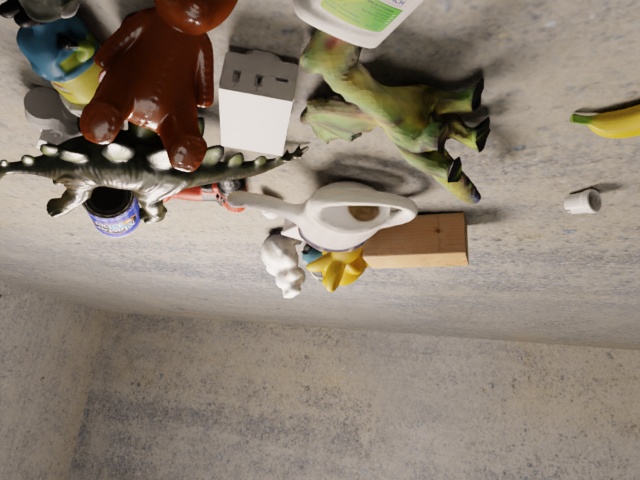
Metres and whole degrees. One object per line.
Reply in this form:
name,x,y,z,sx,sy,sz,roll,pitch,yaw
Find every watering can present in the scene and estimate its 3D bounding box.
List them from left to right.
watering can,0.003,-0.048,0.963,0.348,0.105,0.221,1,164,-10

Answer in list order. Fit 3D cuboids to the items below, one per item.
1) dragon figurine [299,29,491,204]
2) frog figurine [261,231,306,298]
dragon figurine,0.091,-0.149,0.700,0.244,0.123,0.404,18,166,25
frog figurine,-0.093,0.063,1.283,0.122,0.162,0.136,19,158,-27
